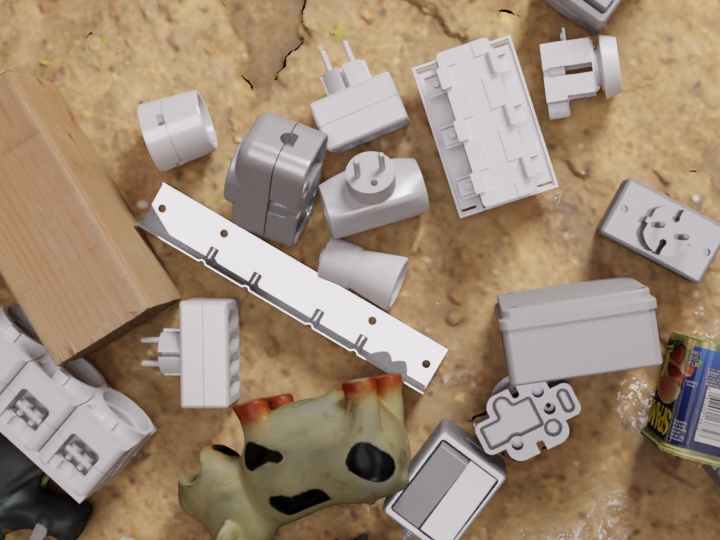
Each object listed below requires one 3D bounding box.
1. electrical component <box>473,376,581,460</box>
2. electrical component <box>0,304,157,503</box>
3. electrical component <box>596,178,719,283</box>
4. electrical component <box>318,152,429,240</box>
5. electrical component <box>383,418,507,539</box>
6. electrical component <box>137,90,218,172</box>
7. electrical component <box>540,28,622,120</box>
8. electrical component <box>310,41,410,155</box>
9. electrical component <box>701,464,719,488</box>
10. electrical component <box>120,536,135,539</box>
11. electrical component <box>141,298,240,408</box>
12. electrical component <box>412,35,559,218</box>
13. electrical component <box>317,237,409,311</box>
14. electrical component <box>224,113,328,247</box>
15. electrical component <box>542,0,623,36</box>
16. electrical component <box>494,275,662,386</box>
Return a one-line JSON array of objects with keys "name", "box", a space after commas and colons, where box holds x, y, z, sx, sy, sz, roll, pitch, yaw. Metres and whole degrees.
[{"name": "electrical component", "box": [0.127, 0.109, 0.822, 0.078, 0.057, 0.058, -27, 90, 7]}, {"name": "electrical component", "box": [-0.240, 0.100, 0.843, 0.150, 0.089, 0.061, 41, 96, 3]}, {"name": "electrical component", "box": [0.226, -0.029, 0.797, 0.083, 0.076, 0.047, 28, 95, 4]}, {"name": "electrical component", "box": [0.009, -0.063, 0.811, 0.077, 0.079, 0.043, -16, 62, -4]}, {"name": "electrical component", "box": [0.062, 0.173, 0.830, 0.062, 0.061, 0.096, 37, 96, 3]}, {"name": "electrical component", "box": [-0.142, -0.110, 0.842, 0.047, 0.055, 0.055, -18, 91, 3]}, {"name": "electrical component", "box": [0.168, -0.151, 0.813, 0.055, 0.048, 0.066, -7, 92, 14]}, {"name": "electrical component", "box": [-0.007, -0.137, 0.830, 0.066, 0.047, 0.076, -22, 90, 7]}, {"name": "electrical component", "box": [0.311, 0.156, 0.759, 0.089, 0.150, 0.061, 34, 97, 3]}, {"name": "electrical component", "box": [-0.177, 0.246, 0.866, 0.055, 0.045, 0.045, 29, 95, 4]}, {"name": "electrical component", "box": [-0.137, 0.065, 0.852, 0.076, 0.047, 0.083, 0, 92, 6]}, {"name": "electrical component", "box": [0.095, -0.109, 0.813, 0.079, 0.063, 0.121, -18, 91, 6]}, {"name": "electrical component", "box": [0.000, 0.000, 0.839, 0.065, 0.044, 0.044, 21, 95, 9]}, {"name": "electrical component", "box": [-0.065, -0.069, 0.815, 0.059, 0.095, 0.053, 21, 53, 5]}, {"name": "electrical component", "box": [0.182, -0.233, 0.799, 0.062, 0.061, 0.096, 37, 96, 3]}, {"name": "electrical component", "box": [0.157, 0.043, 0.791, 0.109, 0.109, 0.056, -9, 94, 6]}]
